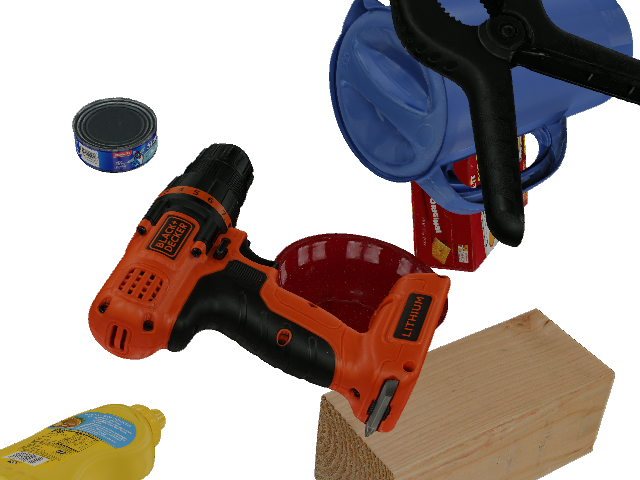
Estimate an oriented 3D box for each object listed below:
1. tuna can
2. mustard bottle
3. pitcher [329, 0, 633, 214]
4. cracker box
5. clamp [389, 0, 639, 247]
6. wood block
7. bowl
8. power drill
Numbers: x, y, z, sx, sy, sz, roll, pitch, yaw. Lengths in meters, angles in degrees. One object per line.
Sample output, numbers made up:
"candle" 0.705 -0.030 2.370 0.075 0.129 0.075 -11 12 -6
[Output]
"tuna can" -0.211 -0.108 1.099 0.086 0.034 0.086 2 44 -2
"mustard bottle" -0.190 0.175 0.853 0.096 0.058 0.191 5 15 30
"pitcher" 0.141 -0.128 0.856 0.242 0.149 0.145 -19 34 -34
"cracker box" 0.158 -0.083 1.124 0.072 0.164 0.213 4 22 25
"clamp" 0.102 -0.105 0.626 0.164 0.210 0.036 -41 -10 -23
"wood block" 0.107 0.139 0.799 0.205 0.090 0.091 -18 40 -29
"bowl" 0.031 0.061 0.967 0.162 0.055 0.162 9 33 -6
"power drill" -0.022 0.024 0.638 0.187 0.057 0.184 21 43 5
